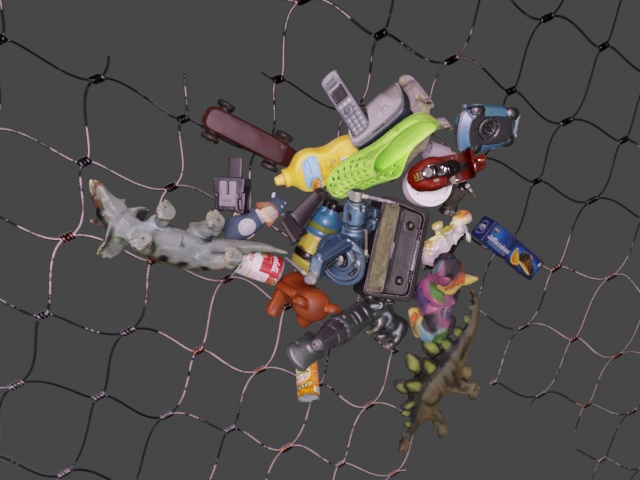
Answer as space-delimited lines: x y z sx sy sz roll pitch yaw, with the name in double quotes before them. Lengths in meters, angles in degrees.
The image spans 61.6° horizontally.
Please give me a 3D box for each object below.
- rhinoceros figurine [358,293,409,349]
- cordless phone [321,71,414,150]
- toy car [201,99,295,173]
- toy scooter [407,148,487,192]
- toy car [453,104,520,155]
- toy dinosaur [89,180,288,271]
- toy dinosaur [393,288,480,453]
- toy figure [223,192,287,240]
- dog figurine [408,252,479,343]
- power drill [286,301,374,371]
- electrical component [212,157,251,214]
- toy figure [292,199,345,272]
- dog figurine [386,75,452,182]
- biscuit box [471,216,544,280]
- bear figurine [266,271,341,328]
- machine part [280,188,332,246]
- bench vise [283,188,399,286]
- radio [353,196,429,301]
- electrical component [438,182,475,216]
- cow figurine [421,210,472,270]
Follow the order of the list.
"rhinoceros figurine" 0.148 0.182 1.322 0.112 0.073 0.190 -43 113 3
"cordless phone" 0.095 -0.295 1.120 0.146 0.089 0.184 -36 84 32
"toy car" -0.150 -0.215 1.126 0.202 0.053 0.089 24 89 -17
"toy scooter" 0.285 -0.153 1.157 0.184 0.135 0.075 -13 90 -8
"toy car" 0.365 -0.262 1.220 0.162 0.103 0.109 -10 118 -16
"toy dinosaur" -0.287 0.006 1.108 0.404 0.192 0.131 21 70 -26
"toy dinosaur" 0.318 0.352 1.409 0.198 0.105 0.471 29 94 -18
"toy figure" -0.139 -0.047 1.182 0.154 0.058 0.064 -29 141 -6
"dog figurine" 0.288 0.136 1.258 0.108 0.219 0.191 3 71 -10
"power drill" 0.008 0.222 1.219 0.086 0.232 0.207 52 131 12
"electrical component" -0.185 -0.116 1.136 0.075 0.048 0.119 8 97 11
"toy figure" -0.005 -0.005 1.217 0.089 0.082 0.180 15 105 -23
"dog figurine" 0.173 -0.243 1.188 0.190 0.121 0.172 -36 78 17
"biscuit box" 0.476 0.021 1.364 0.202 0.059 0.063 35 96 -22
"bear figurine" -0.037 0.148 1.196 0.120 0.196 0.131 12 105 -21
"machine part" -0.034 -0.059 1.181 0.039 0.084 0.139 21 122 -44
"bench vise" 0.045 0.014 1.111 0.240 0.129 0.223 -33 146 -49
"radio" 0.166 0.025 1.243 0.131 0.073 0.229 14 86 -19
"electrical component" 0.321 -0.107 1.290 0.102 0.045 0.078 -47 114 3
"cow figurine" 0.309 0.004 1.310 0.167 0.068 0.098 -34 118 1
